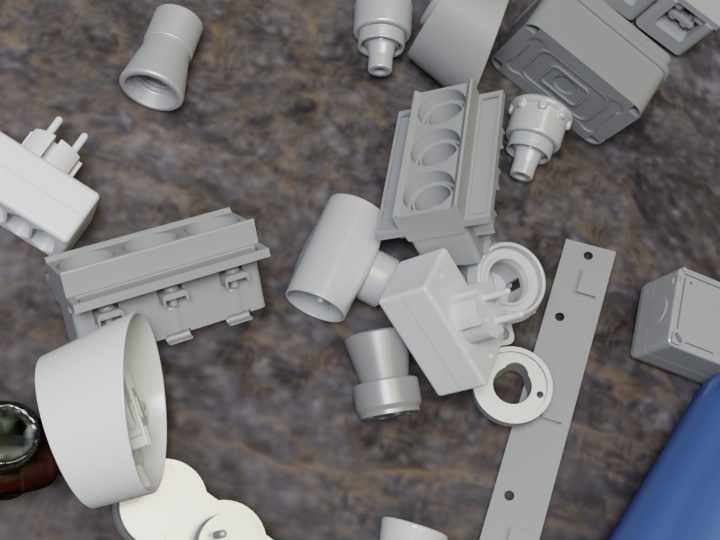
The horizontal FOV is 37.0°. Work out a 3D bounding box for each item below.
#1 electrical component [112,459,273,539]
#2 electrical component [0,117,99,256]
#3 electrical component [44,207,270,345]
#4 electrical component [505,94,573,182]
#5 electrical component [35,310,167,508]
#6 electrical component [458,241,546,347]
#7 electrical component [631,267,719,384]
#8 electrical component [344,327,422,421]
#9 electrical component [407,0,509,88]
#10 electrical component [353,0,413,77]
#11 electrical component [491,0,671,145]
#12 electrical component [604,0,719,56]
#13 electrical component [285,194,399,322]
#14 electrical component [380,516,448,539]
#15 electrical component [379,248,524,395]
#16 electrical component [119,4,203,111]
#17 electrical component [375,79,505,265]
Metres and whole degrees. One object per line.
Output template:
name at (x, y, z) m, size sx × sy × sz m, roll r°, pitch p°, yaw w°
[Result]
electrical component at (-0.081, 0.163, 0.637) m, size 0.138 × 0.074 × 0.052 m, roll 37°, pitch 66°, yaw -6°
electrical component at (-0.201, -0.062, 0.674) m, size 0.083 × 0.047 × 0.075 m, roll 33°, pitch 66°, yaw -8°
electrical component at (-0.124, 0.010, 0.668) m, size 0.121 × 0.079 × 0.063 m, roll -17°, pitch 110°, yaw -23°
electrical component at (0.129, -0.097, 0.807) m, size 0.048 × 0.048 × 0.062 m, roll 23°, pitch 75°, yaw -12°
electrical component at (-0.137, 0.079, 0.598) m, size 0.064 × 0.099 × 0.099 m, roll -20°, pitch 81°, yaw -1°
electrical component at (0.094, 0.013, 0.753) m, size 0.058 × 0.057 × 0.078 m, roll -8°, pitch 77°, yaw -22°
electrical component at (0.257, 0.048, 0.799) m, size 0.096 × 0.061 × 0.061 m, roll 21°, pitch 69°, yaw -13°
electrical component at (0.016, 0.069, 0.715) m, size 0.045 × 0.045 × 0.055 m, roll -5°, pitch 76°, yaw -21°
electrical component at (0.080, -0.178, 0.784) m, size 0.064 × 0.099 × 0.099 m, roll 34°, pitch 66°, yaw -1°
electrical component at (0.016, -0.173, 0.788) m, size 0.043 × 0.043 × 0.062 m, roll 9°, pitch 73°, yaw -17°
electrical component at (0.169, -0.160, 0.820) m, size 0.113 × 0.078 × 0.057 m, roll 37°, pitch 69°, yaw -6°
electrical component at (0.233, -0.258, 0.880) m, size 0.150 × 0.062 × 0.089 m, roll 34°, pitch 66°, yaw -8°
electrical component at (0.000, 0.000, 0.730) m, size 0.079 × 0.043 × 0.077 m, roll 28°, pitch 67°, yaw -10°
electrical component at (0.026, 0.195, 0.685) m, size 0.044 × 0.044 × 0.065 m, roll 22°, pitch 73°, yaw -13°
electrical component at (0.069, 0.030, 0.698) m, size 0.083 × 0.076 × 0.047 m, roll 57°, pitch 36°, yaw -21°
electrical component at (-0.131, -0.146, 0.728) m, size 0.044 × 0.044 × 0.065 m, roll 21°, pitch 64°, yaw -13°
electrical component at (0.061, -0.064, 0.739) m, size 0.063 × 0.079 × 0.121 m, roll 59°, pitch 31°, yaw -42°
